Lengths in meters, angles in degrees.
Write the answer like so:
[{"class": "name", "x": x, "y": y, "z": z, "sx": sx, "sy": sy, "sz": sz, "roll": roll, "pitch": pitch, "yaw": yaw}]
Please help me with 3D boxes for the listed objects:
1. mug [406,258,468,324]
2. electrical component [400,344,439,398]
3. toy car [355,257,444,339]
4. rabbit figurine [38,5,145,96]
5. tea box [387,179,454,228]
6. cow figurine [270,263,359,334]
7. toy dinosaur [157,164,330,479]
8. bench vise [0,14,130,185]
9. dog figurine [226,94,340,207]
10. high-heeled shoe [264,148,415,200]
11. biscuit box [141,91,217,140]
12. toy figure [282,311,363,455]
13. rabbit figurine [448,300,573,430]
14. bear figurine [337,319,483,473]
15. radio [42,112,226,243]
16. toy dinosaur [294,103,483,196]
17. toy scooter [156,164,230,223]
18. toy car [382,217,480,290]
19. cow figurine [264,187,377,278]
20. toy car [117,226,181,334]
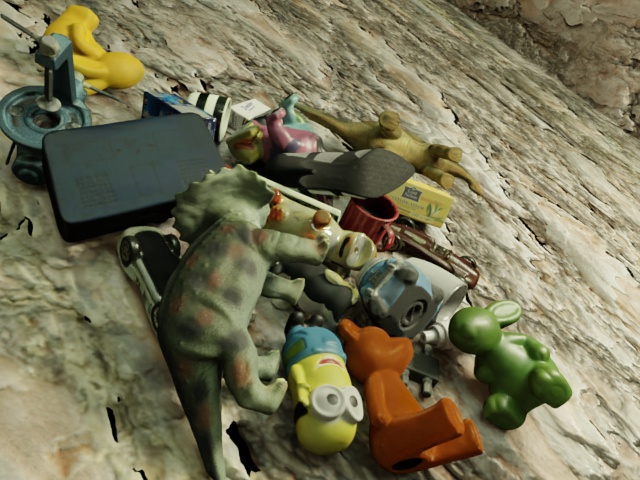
[{"class": "mug", "x": 0.182, "y": 0.072, "z": 0.886, "sx": 0.107, "sy": 0.080, "sz": 0.109, "roll": 37, "pitch": 42, "yaw": 28}, {"class": "electrical component", "x": 0.139, "y": 0.181, "z": 0.772, "sx": 0.063, "sy": 0.021, "sz": 0.094, "roll": 24, "pitch": 36, "yaw": -3}, {"class": "toy car", "x": 0.101, "y": 0.077, "z": 0.784, "sx": 0.103, "sy": 0.109, "sz": 0.161, "roll": 39, "pitch": -1, "yaw": 44}, {"class": "rabbit figurine", "x": -0.416, "y": -0.332, "z": 0.987, "sx": 0.173, "sy": 0.121, "sz": 0.162, "roll": 24, "pitch": 41, "yaw": -4}, {"class": "tea box", "x": 0.164, "y": -0.089, "z": 1.058, "sx": 0.170, "sy": 0.068, "sz": 0.098, "roll": 17, "pitch": 14, "yaw": -13}, {"class": "cow figurine", "x": -0.024, "y": 0.058, "z": 0.761, "sx": 0.167, "sy": 0.098, "sz": 0.068, "roll": 38, "pitch": 44, "yaw": 15}, {"class": "toy dinosaur", "x": -0.113, "y": 0.069, "z": 0.611, "sx": 0.192, "sy": 0.131, "sz": 0.405, "roll": 22, "pitch": 54, "yaw": -7}, {"class": "bench vise", "x": -0.376, "y": -0.204, "z": 0.769, "sx": 0.129, "sy": 0.240, "sz": 0.224, "roll": 25, "pitch": 52, "yaw": -9}, {"class": "dog figurine", "x": -0.046, "y": -0.142, "z": 1.002, "sx": 0.219, "sy": 0.192, "sz": 0.108, "roll": 56, "pitch": 28, "yaw": -17}, {"class": "high-heeled shoe", "x": 0.031, "y": -0.116, "z": 0.933, "sx": 0.249, "sy": 0.086, "sz": 0.145, "roll": -1, "pitch": 7, "yaw": -31}, {"class": "biscuit box", "x": -0.250, "y": -0.208, "z": 0.933, "sx": 0.059, "sy": 0.062, "sz": 0.203, "roll": -3, "pitch": 25, "yaw": -36}, {"class": "toy figure", "x": -0.002, "y": 0.170, "z": 0.652, "sx": 0.082, "sy": 0.089, "sz": 0.180, "roll": -7, "pitch": 35, "yaw": -14}, {"class": "rabbit figurine", "x": 0.258, "y": 0.150, "z": 0.767, "sx": 0.170, "sy": 0.121, "sz": 0.159, "roll": 44, "pitch": 35, "yaw": -9}, {"class": "bear figurine", "x": 0.101, "y": 0.179, "z": 0.669, "sx": 0.120, "sy": 0.132, "sz": 0.196, "roll": 49, "pitch": 22, "yaw": -42}, {"class": "radio", "x": -0.251, "y": -0.092, "z": 0.737, "sx": 0.229, "sy": 0.073, "sz": 0.131, "roll": -17, "pitch": 80, "yaw": -32}, {"class": "toy dinosaur", "x": 0.135, "y": -0.201, "z": 1.132, "sx": 0.471, "sy": 0.105, "sz": 0.198, "roll": 26, "pitch": 4, "yaw": -8}, {"class": "toy scooter", "x": -0.226, "y": -0.099, "z": 0.854, "sx": 0.184, "sy": 0.075, "sz": 0.135, "roll": -21, "pitch": 57, "yaw": -40}, {"class": "toy car", "x": 0.202, "y": 0.021, "z": 0.985, "sx": 0.202, "sy": 0.053, "sz": 0.089, "roll": 35, "pitch": 40, "yaw": 11}, {"class": "cow figurine", "x": -0.002, "y": -0.003, "z": 0.849, "sx": 0.195, "sy": 0.085, "sz": 0.127, "roll": 23, "pitch": -9, "yaw": 21}, {"class": "toy car", "x": -0.199, "y": 0.057, "z": 0.693, "sx": 0.073, "sy": 0.056, "sz": 0.202, "roll": -5, "pitch": 47, "yaw": -44}]
